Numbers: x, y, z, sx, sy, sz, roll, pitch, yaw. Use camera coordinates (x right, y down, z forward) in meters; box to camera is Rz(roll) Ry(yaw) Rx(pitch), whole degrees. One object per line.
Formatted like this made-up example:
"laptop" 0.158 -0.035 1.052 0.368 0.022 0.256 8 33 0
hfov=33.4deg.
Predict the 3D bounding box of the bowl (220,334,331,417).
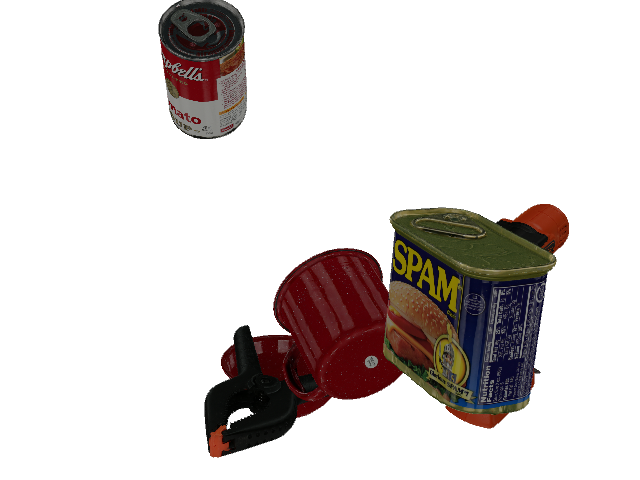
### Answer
"bowl" -0.045 0.177 1.342 0.162 0.055 0.162 3 21 -2

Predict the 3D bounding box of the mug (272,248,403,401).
"mug" 0.013 0.075 0.821 0.093 0.117 0.081 26 24 -41

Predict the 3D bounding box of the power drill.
"power drill" 0.161 0.073 0.965 0.057 0.188 0.184 24 33 29

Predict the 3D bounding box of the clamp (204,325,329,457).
"clamp" -0.047 0.158 1.096 0.165 0.036 0.209 11 27 15

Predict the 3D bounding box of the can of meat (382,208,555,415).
"can of meat" 0.076 0.037 0.582 0.057 0.084 0.102 -5 21 -25

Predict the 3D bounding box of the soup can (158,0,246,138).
"soup can" -0.095 -0.140 0.877 0.068 0.068 0.102 0 -33 -2
